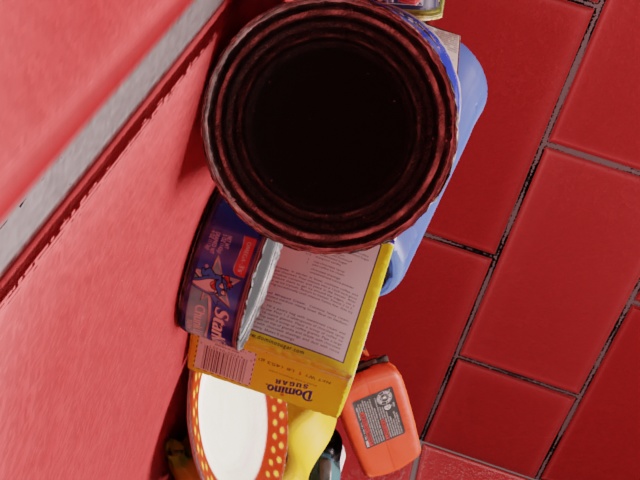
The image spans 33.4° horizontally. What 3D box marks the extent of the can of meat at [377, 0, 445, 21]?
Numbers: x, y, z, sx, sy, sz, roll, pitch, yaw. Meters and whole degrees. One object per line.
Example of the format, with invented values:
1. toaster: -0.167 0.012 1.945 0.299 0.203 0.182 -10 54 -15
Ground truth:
1. can of meat: 0.066 -0.214 0.790 0.102 0.057 0.084 -70 163 -66

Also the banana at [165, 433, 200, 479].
1. banana: -0.061 0.106 0.718 0.197 0.037 0.070 -66 173 -59

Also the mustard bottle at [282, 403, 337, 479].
1. mustard bottle: -0.052 0.169 0.737 0.191 0.096 0.058 -63 138 -63

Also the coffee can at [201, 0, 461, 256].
1. coffee can: 0.012 -0.057 0.482 0.140 0.103 0.103 -56 163 -76

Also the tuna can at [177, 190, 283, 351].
1. tuna can: -0.042 0.011 0.542 0.086 0.034 0.086 20 88 -87

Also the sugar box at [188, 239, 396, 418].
1. sugar box: -0.007 0.017 0.644 0.176 0.093 0.048 -67 175 -49

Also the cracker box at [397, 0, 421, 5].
1. cracker box: 0.057 -0.245 0.497 0.164 0.072 0.213 104 4 -57

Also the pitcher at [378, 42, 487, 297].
1. pitcher: 0.050 -0.076 0.913 0.145 0.149 0.242 -45 -165 48

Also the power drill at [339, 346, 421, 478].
1. power drill: 0.024 0.118 0.928 0.188 0.057 0.184 -126 -166 -57

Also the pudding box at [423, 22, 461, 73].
1. pudding box: 0.060 -0.124 0.830 0.039 0.090 0.113 122 -19 -53
